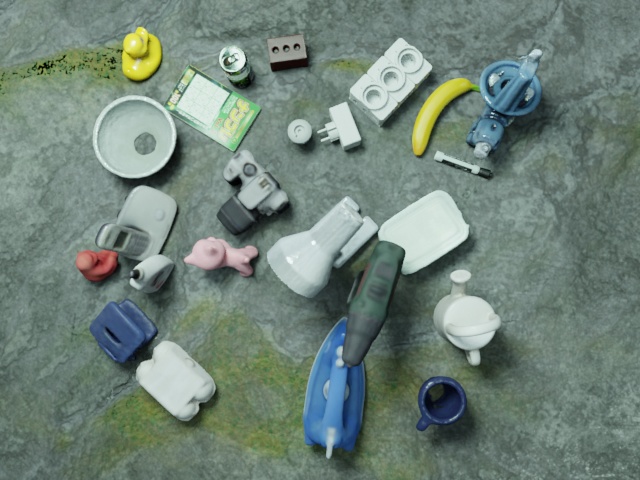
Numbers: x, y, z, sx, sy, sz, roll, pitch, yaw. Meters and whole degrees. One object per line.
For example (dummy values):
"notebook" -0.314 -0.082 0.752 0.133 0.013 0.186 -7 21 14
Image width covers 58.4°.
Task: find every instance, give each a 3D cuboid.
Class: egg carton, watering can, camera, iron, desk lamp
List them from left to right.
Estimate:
"egg carton" -0.285 0.279 1.140 0.150 0.069 0.107 41 89 3
"camera" -0.150 -0.087 1.137 0.137 0.101 0.143 -43 87 -1
"desk lamp" 0.010 0.004 1.073 0.203 0.213 0.118 -45 87 -1
"iron" 0.031 0.281 1.096 0.118 0.141 0.258 6 88 2
"watering can" 0.273 0.147 1.070 0.101 0.194 0.173 -33 87 0

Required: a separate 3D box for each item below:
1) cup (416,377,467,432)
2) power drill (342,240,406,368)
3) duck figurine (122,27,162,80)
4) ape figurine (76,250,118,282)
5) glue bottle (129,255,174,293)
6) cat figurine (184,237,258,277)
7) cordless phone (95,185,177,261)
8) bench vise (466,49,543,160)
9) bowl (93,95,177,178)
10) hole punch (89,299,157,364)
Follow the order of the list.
"cup" 0.223 0.315 1.113 0.091 0.095 0.118 38 89 3
"power drill" 0.094 0.115 1.068 0.075 0.208 0.230 20 88 3
"duck figurine" -0.372 -0.382 1.163 0.077 0.086 0.104 25 88 3
"ape figurine" -0.453 0.046 1.143 0.078 0.092 0.076 31 89 3
"glue bottle" -0.333 0.066 1.099 0.037 0.173 0.078 30 89 3
"cat figurine" -0.194 0.032 1.124 0.127 0.118 0.067 10 88 2
"cordless phone" -0.356 -0.035 1.098 0.094 0.185 0.148 20 88 3
"bench vise" 0.358 -0.254 1.072 0.121 0.220 0.207 6 88 2
"bowl" -0.364 -0.202 1.160 0.167 0.075 0.167 0 87 2
"hole punch" -0.396 0.185 1.136 0.101 0.091 0.108 -45 87 -1
